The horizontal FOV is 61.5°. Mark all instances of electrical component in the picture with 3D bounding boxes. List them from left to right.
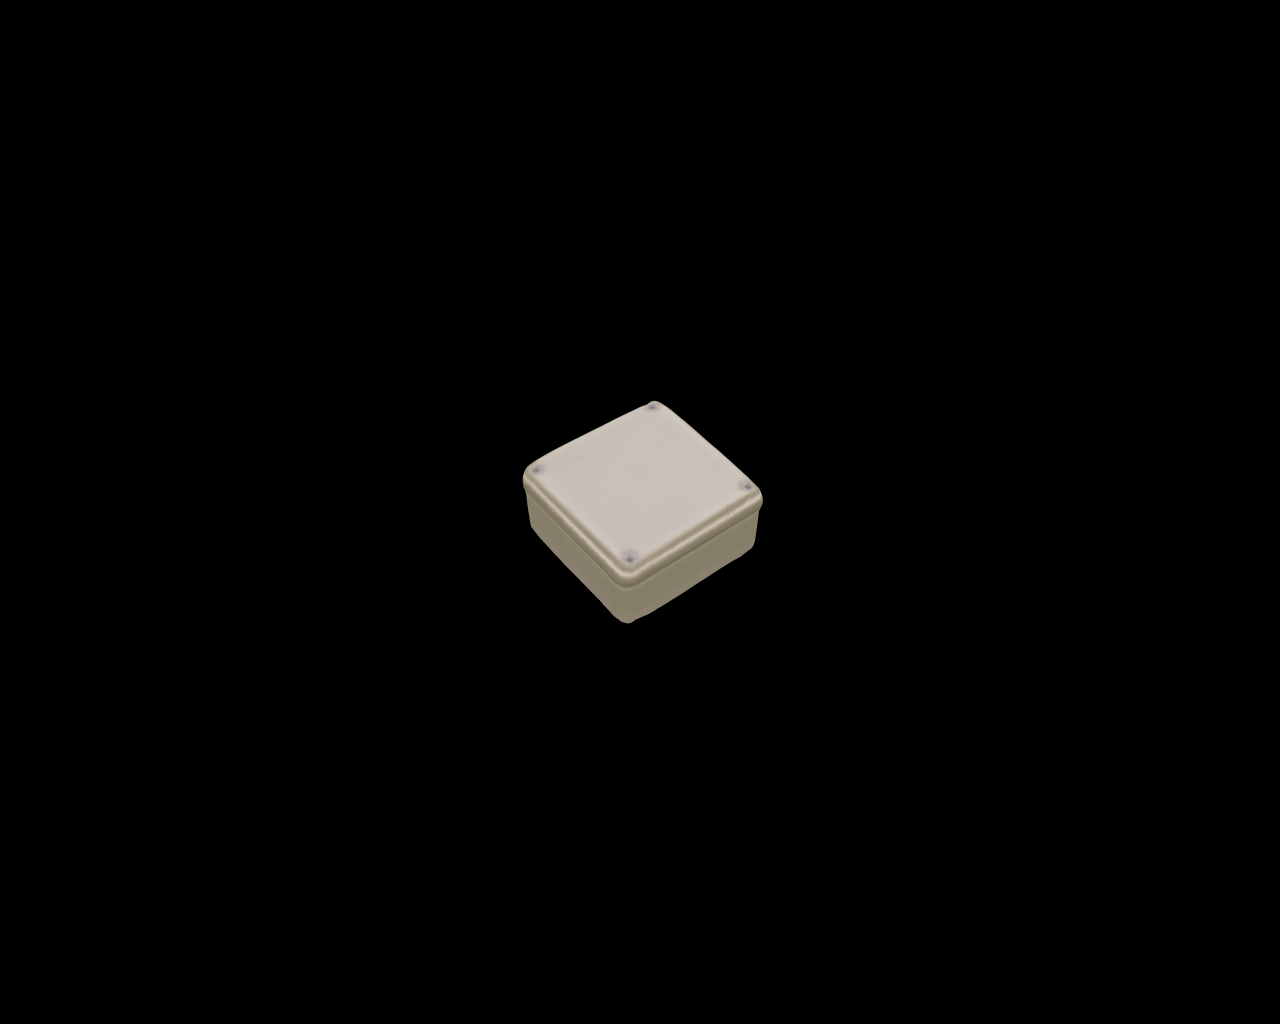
[{"bbox_3d":[0.001,-0.003,0.650,0.109,0.056,0.109,-30,54,-24],"label":"electrical component"}]
